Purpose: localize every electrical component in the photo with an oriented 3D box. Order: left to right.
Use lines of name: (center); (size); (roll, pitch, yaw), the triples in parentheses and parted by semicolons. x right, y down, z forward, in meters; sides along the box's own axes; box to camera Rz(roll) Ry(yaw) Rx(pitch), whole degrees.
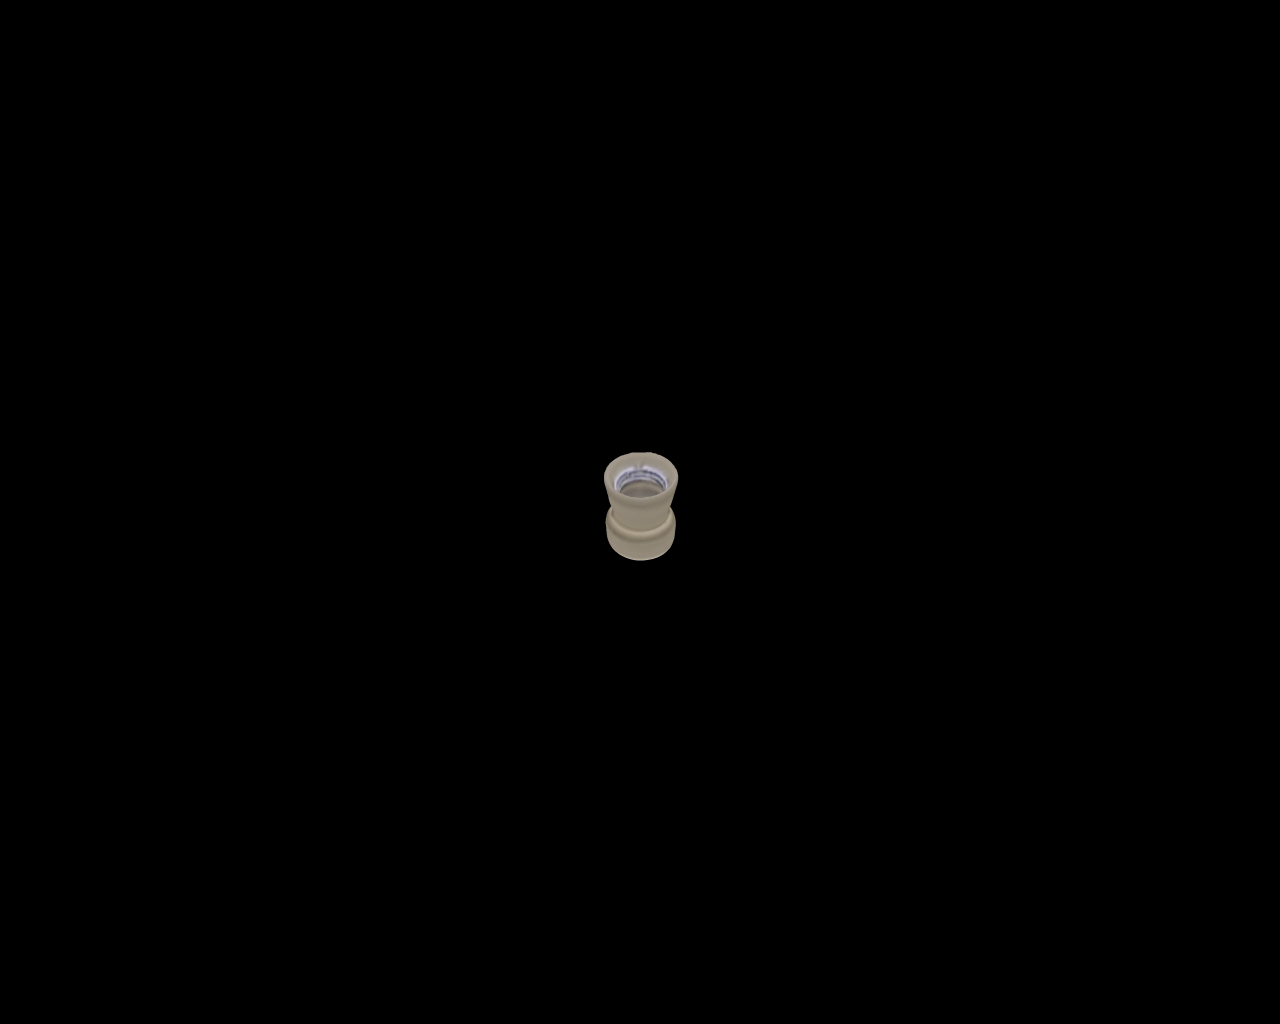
electrical component: (0.001, -0.003, 0.650); (0.045, 0.055, 0.045); (0, 43, 0)
